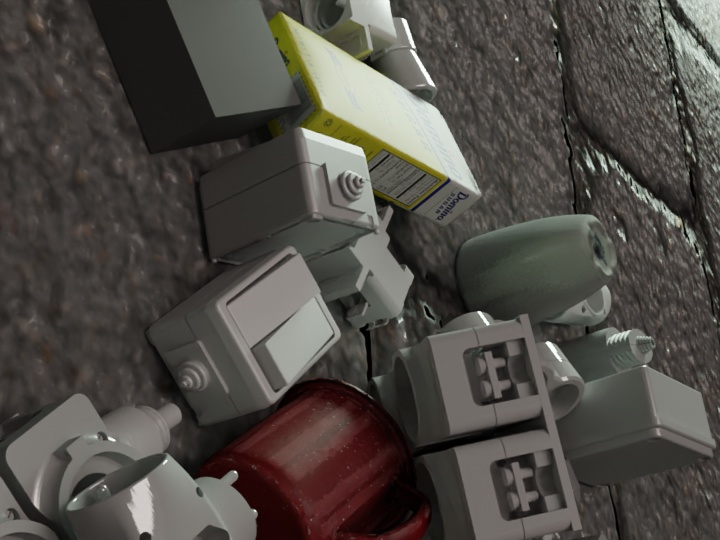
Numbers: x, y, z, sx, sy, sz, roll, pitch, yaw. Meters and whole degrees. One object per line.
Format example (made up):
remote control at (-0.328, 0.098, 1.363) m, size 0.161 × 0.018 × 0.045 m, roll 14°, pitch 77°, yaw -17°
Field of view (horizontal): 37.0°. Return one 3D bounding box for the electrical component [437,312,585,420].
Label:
electrical component at (0.102, 0.062, 0.788) m, size 0.138 × 0.052 × 0.073 m, roll 24°, pitch 25°, yaw -44°

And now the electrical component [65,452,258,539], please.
electrical component at (-0.067, 0.108, 0.427) m, size 0.079 × 0.043 × 0.077 m, roll -35°, pitch 102°, yaw -55°

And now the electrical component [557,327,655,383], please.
electrical component at (0.208, 0.071, 0.901) m, size 0.043 × 0.081 × 0.043 m, roll 30°, pitch 50°, yaw -43°

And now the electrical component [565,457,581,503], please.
electrical component at (0.134, 0.147, 0.793) m, size 0.043 × 0.043 × 0.062 m, roll -18°, pitch 86°, yaw -56°

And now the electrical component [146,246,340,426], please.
electrical component at (-0.060, 0.036, 0.570) m, size 0.061 × 0.061 × 0.096 m, roll 62°, pitch 35°, yaw -10°

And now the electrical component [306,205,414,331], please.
electrical component at (0.000, 0.000, 0.689) m, size 0.063 × 0.042 × 0.081 m, roll 54°, pitch 37°, yaw -27°

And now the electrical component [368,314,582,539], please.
electrical component at (0.052, 0.099, 0.600) m, size 0.060 × 0.186 × 0.105 m, roll -10°, pitch 77°, yaw -10°

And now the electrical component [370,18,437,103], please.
electrical component at (0.028, -0.156, 0.811) m, size 0.044 × 0.044 × 0.065 m, roll 2°, pitch 66°, yaw -54°

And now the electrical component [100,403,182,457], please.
electrical component at (-0.107, 0.080, 0.507) m, size 0.061 × 0.035 × 0.035 m, roll -32°, pitch 99°, yaw -58°

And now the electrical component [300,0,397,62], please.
electrical component at (-0.008, -0.182, 0.774) m, size 0.064 × 0.042 × 0.081 m, roll 10°, pitch 65°, yaw -52°

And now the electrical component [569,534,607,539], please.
electrical component at (0.175, 0.276, 0.764) m, size 0.150 × 0.062 × 0.089 m, roll 60°, pitch 35°, yaw -13°

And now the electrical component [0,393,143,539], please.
electrical component at (-0.111, 0.157, 0.437) m, size 0.186 × 0.060 × 0.105 m, roll 61°, pitch 35°, yaw -11°

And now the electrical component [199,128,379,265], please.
electrical component at (-0.037, -0.043, 0.612) m, size 0.062 × 0.096 × 0.061 m, roll 11°, pitch 63°, yaw -52°

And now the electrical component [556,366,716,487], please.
electrical component at (0.204, 0.125, 0.844) m, size 0.109 × 0.109 × 0.056 m, roll 24°, pitch 51°, yaw -46°

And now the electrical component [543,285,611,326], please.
electrical component at (0.175, 0.008, 0.922) m, size 0.077 × 0.044 × 0.079 m, roll 8°, pitch 66°, yaw -52°

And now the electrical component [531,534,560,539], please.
electrical component at (0.107, 0.162, 0.736) m, size 0.078 × 0.058 × 0.057 m, roll 58°, pitch 33°, yaw -15°
